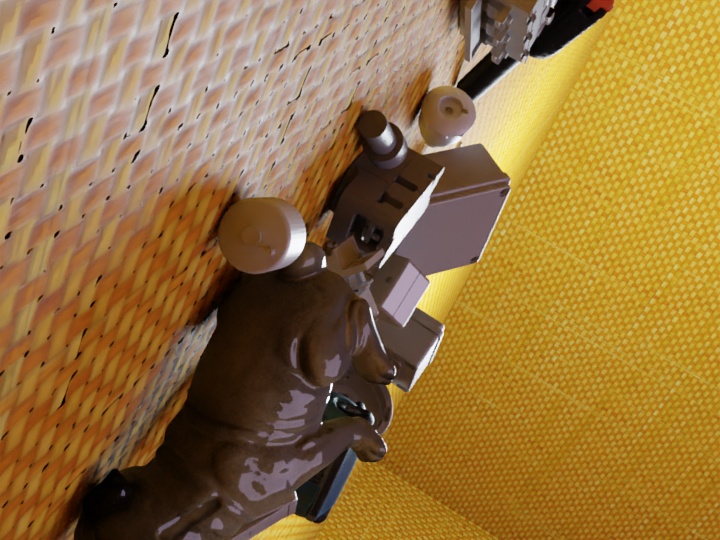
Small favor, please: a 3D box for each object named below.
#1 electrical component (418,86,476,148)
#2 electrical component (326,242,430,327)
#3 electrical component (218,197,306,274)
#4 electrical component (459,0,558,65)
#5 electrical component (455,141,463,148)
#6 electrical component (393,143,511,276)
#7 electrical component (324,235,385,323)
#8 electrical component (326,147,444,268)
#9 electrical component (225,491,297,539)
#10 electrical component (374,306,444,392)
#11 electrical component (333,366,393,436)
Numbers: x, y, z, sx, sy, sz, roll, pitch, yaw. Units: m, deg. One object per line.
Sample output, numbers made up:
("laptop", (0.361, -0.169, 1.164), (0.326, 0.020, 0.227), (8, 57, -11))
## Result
("electrical component", (0.071, -0.127, 0.935), (0.048, 0.048, 0.062), (-56, 178, -22))
("electrical component", (0.000, 0.000, 0.884), (0.076, 0.083, 0.047), (44, 73, -42))
("electrical component", (-0.049, -0.020, 0.590), (0.040, 0.040, 0.078), (-61, 172, 10))
("electrical component", (0.115, -0.208, 0.835), (0.078, 0.063, 0.121), (-59, 172, -3))
("electrical component", (0.093, -0.095, 1.103), (0.076, 0.066, 0.047), (-59, 172, -7))
("electrical component", (0.063, -0.048, 0.944), (0.109, 0.056, 0.108), (-14, 145, -26))
("electrical component", (-0.020, 0.015, 0.772), (0.081, 0.063, 0.042), (-19, -170, 24))
("electrical component", (0.016, -0.054, 0.812), (0.089, 0.056, 0.050), (-51, 168, -46))
("electrical component", (-0.089, 0.181, 0.858), (0.096, 0.061, 0.061), (-22, 161, -13))
("electrical component", (0.025, 0.067, 1.123), (0.056, 0.109, 0.108), (-54, 171, -19))
("electrical component", (-0.027, 0.148, 1.124), (0.108, 0.108, 0.060), (-52, 175, -43))
